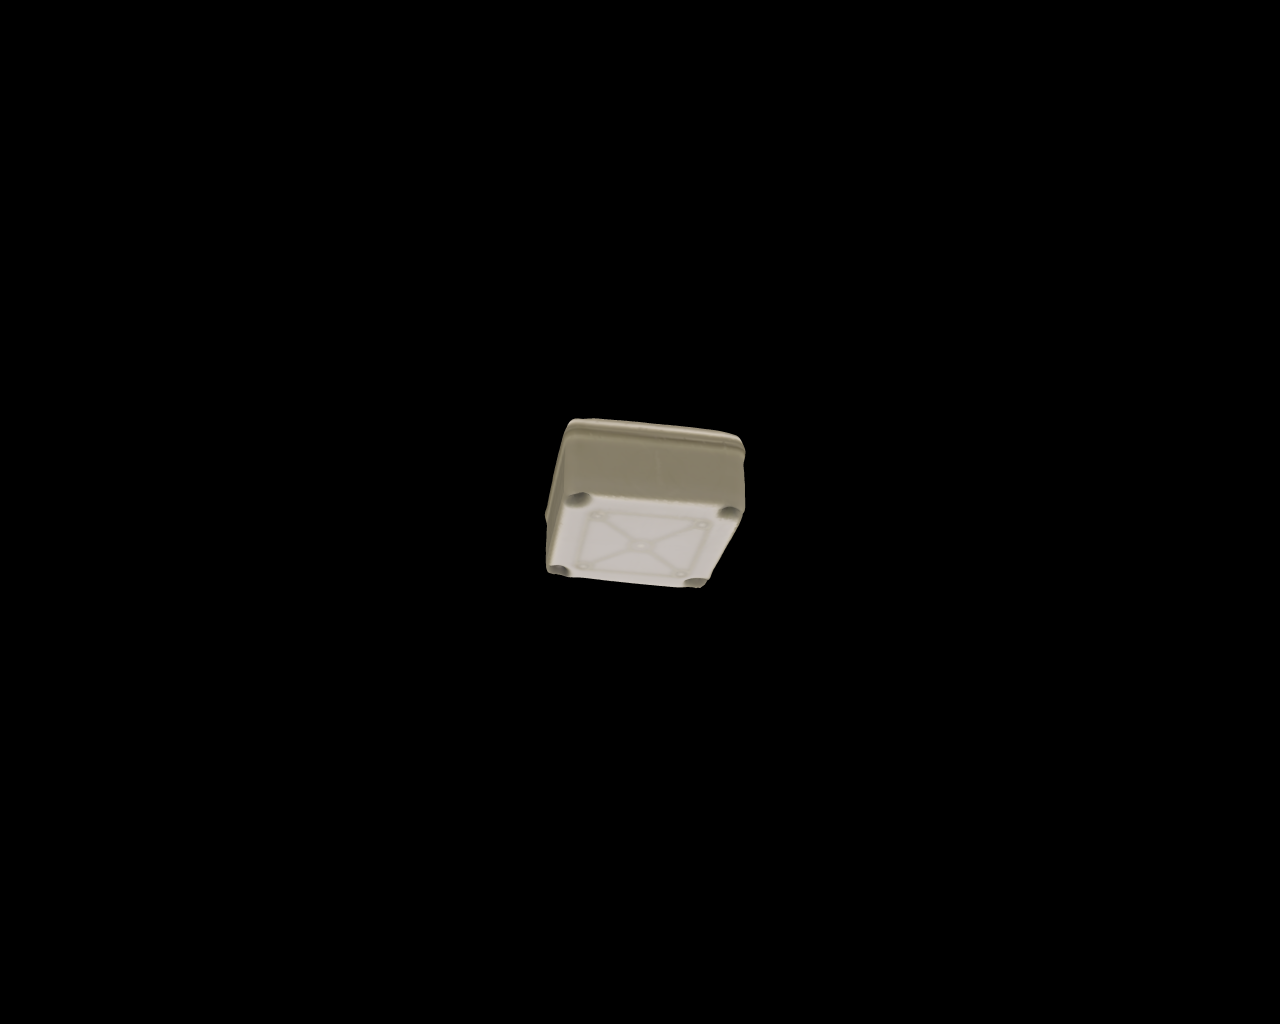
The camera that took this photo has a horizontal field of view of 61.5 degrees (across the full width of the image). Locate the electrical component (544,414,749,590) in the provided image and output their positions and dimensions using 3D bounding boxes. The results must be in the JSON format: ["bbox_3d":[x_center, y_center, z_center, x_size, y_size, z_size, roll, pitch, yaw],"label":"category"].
[{"bbox_3d":[0.001,-0.003,0.650,0.109,0.056,0.108,6,-32,-9],"label":"electrical component"}]
